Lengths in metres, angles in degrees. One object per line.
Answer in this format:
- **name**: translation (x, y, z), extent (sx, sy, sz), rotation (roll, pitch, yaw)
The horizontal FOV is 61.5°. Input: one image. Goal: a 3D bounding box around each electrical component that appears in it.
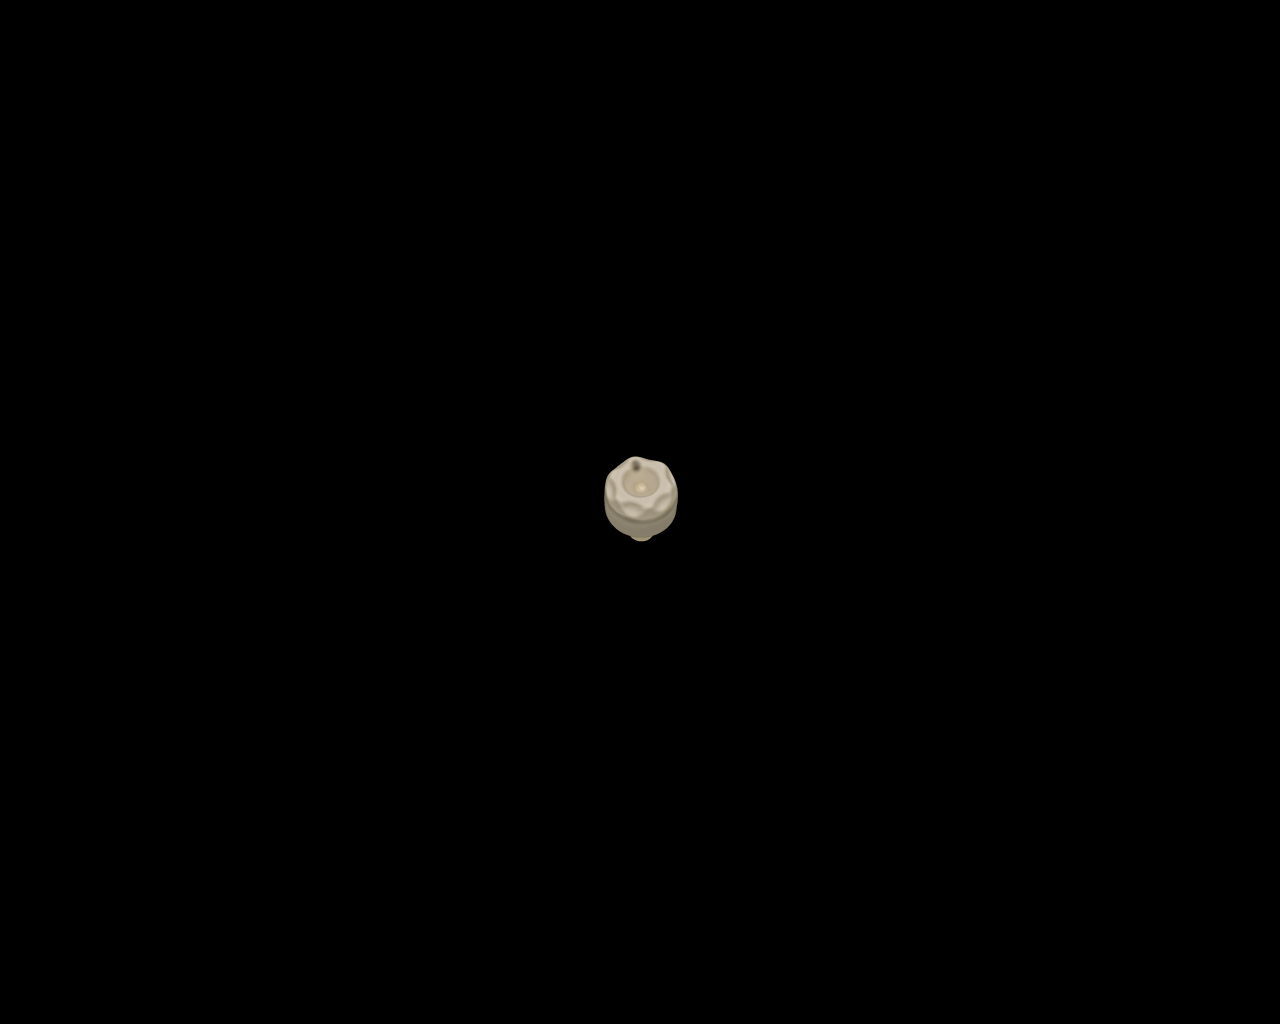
- **electrical component**: translation (0.001, -0.003, 0.650), extent (0.043, 0.043, 0.062), rotation (0, -32, 0)
